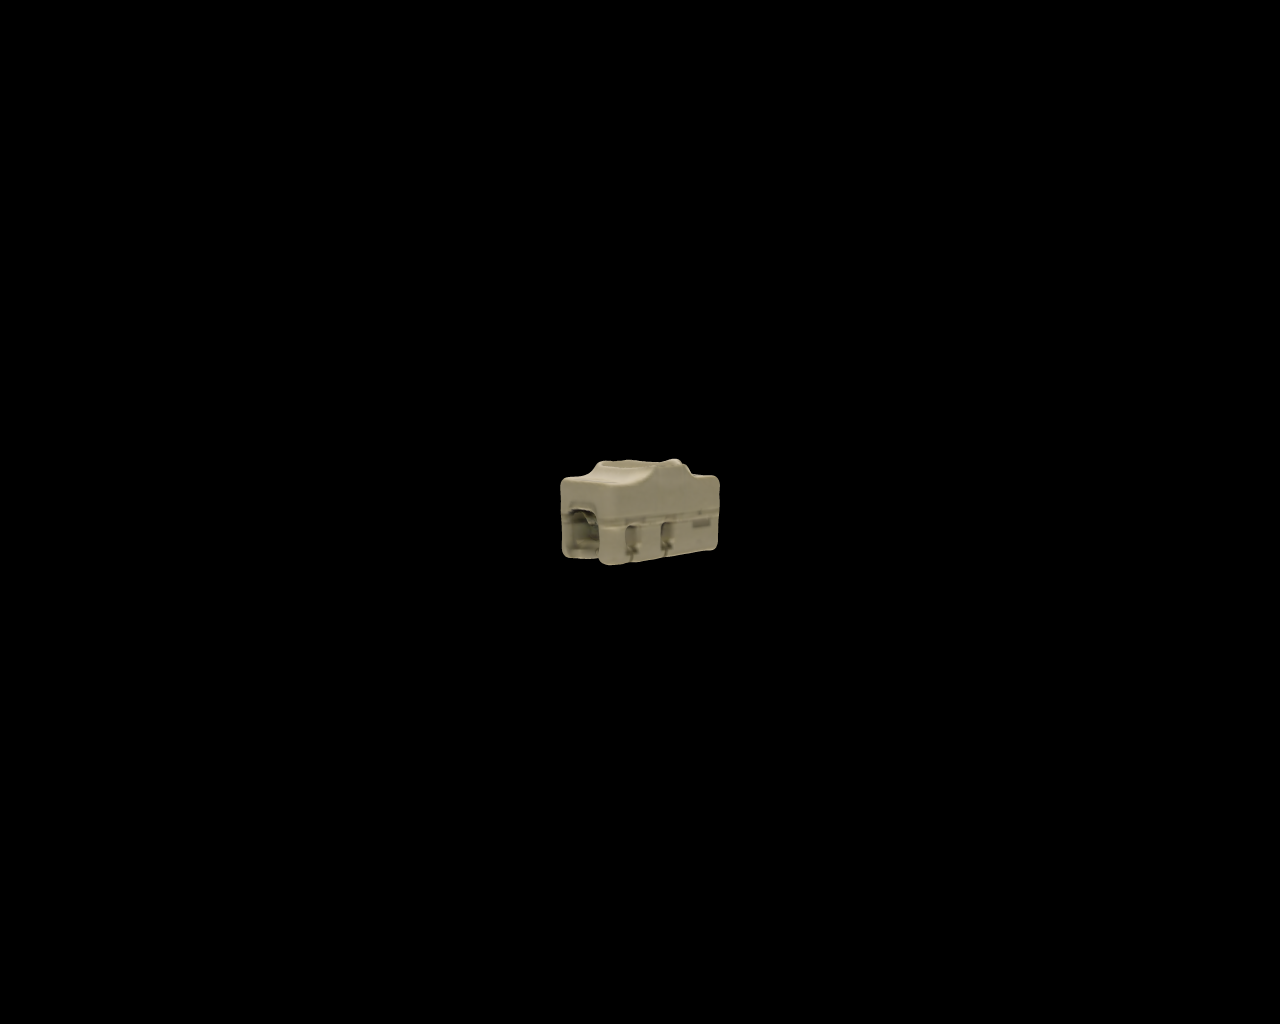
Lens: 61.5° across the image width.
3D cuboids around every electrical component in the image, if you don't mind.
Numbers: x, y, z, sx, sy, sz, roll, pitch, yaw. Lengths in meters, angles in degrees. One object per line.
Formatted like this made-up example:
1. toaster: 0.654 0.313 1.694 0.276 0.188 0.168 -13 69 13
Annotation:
1. electrical component: 0.001 -0.003 0.650 0.090 0.055 0.050 -5 8 -40
